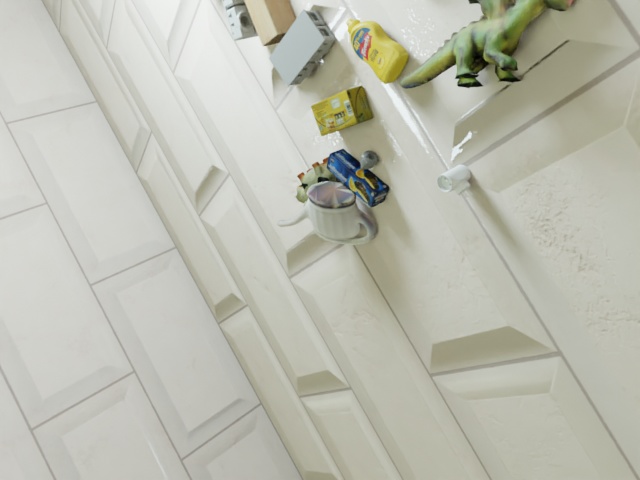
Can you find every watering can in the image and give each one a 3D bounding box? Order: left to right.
[{"bbox_3d":[0.005,-0.080,1.594,0.348,0.106,0.219,11,137,21],"label":"watering can"}]

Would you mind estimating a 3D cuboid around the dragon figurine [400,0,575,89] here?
[{"bbox_3d":[0.316,-0.439,1.041,0.411,0.123,0.241,11,103,47],"label":"dragon figurine"}]
